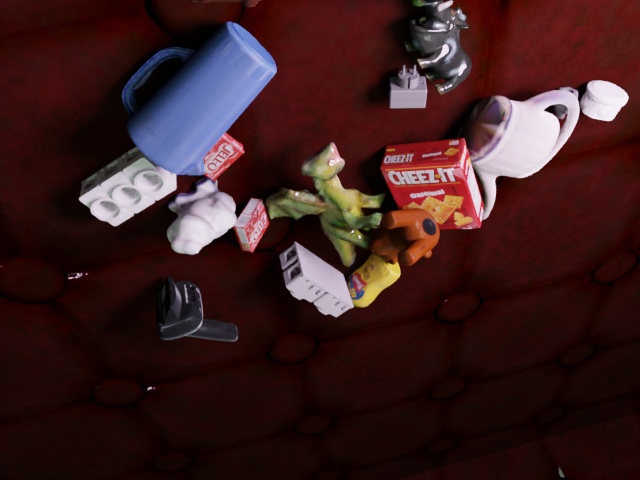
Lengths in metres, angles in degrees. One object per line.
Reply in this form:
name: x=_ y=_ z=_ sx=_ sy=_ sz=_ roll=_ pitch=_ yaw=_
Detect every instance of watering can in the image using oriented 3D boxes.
watering can: x=0.379 y=-0.174 z=1.078 sx=0.224 sy=0.106 sz=0.340 roll=12 pitch=133 yaw=-25

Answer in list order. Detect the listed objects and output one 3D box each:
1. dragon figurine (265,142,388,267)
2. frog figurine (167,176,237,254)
dragon figurine: x=0.003 y=-0.055 z=1.091 sx=0.242 sy=0.125 sz=0.401 roll=16 pitch=147 yaw=-4
frog figurine: x=-0.226 y=-0.027 z=0.989 sx=0.137 sy=0.163 sz=0.120 roll=-17 pitch=137 yaw=0
